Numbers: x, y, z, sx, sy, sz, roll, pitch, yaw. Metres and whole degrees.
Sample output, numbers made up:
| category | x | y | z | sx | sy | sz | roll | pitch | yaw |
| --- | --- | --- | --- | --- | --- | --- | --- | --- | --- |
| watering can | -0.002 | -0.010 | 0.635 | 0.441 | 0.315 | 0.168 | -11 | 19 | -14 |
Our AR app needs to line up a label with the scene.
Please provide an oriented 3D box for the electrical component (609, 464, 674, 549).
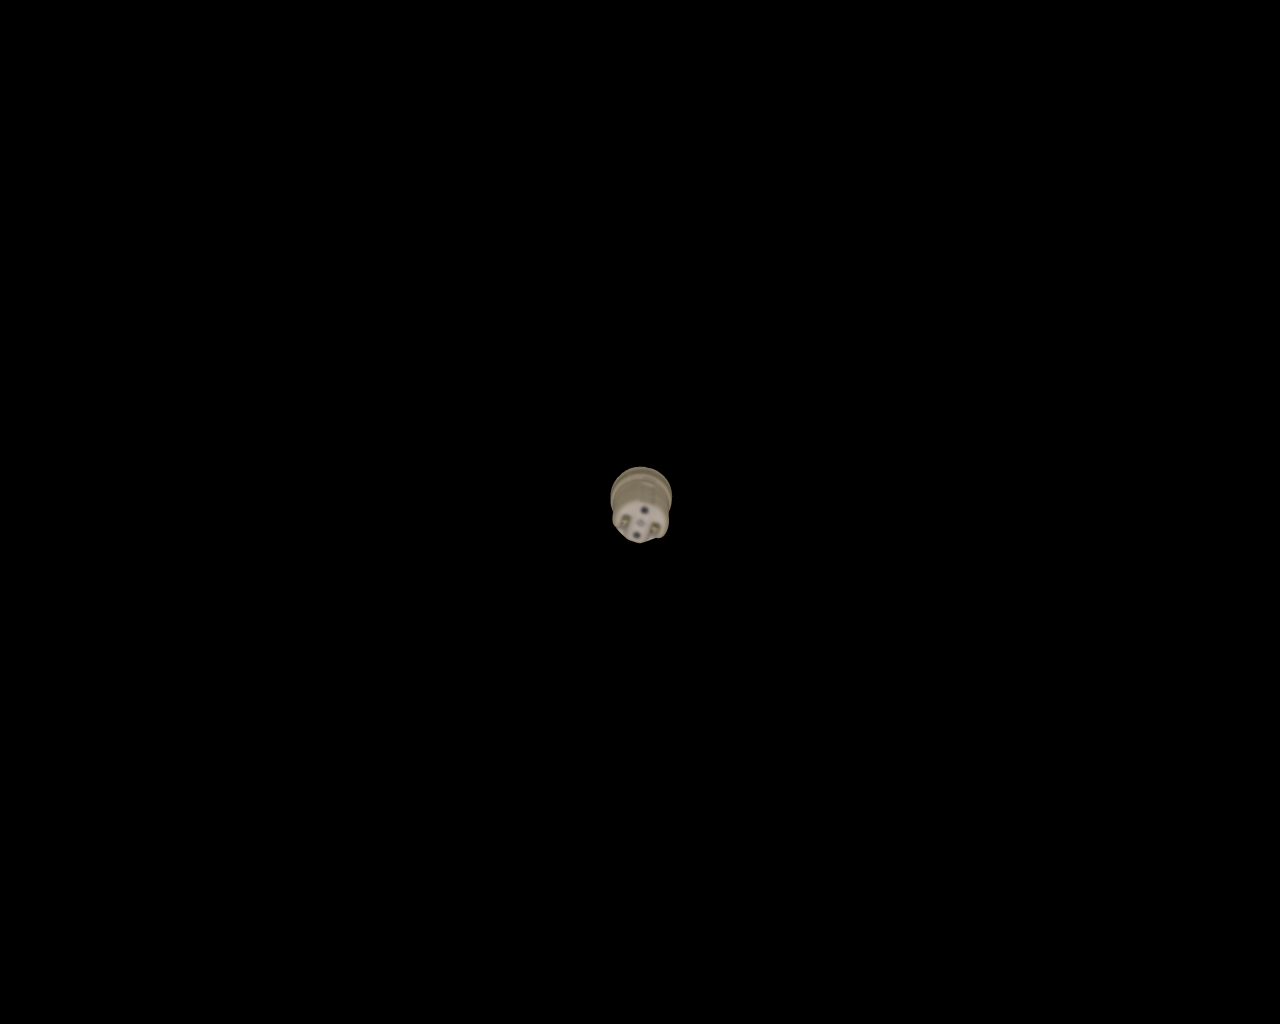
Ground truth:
| category | x | y | z | sx | sy | sz | roll | pitch | yaw |
| --- | --- | --- | --- | --- | --- | --- | --- | --- | --- |
| electrical component | 0.001 | -0.003 | 0.650 | 0.040 | 0.040 | 0.046 | 0 | 23 | 0 |
